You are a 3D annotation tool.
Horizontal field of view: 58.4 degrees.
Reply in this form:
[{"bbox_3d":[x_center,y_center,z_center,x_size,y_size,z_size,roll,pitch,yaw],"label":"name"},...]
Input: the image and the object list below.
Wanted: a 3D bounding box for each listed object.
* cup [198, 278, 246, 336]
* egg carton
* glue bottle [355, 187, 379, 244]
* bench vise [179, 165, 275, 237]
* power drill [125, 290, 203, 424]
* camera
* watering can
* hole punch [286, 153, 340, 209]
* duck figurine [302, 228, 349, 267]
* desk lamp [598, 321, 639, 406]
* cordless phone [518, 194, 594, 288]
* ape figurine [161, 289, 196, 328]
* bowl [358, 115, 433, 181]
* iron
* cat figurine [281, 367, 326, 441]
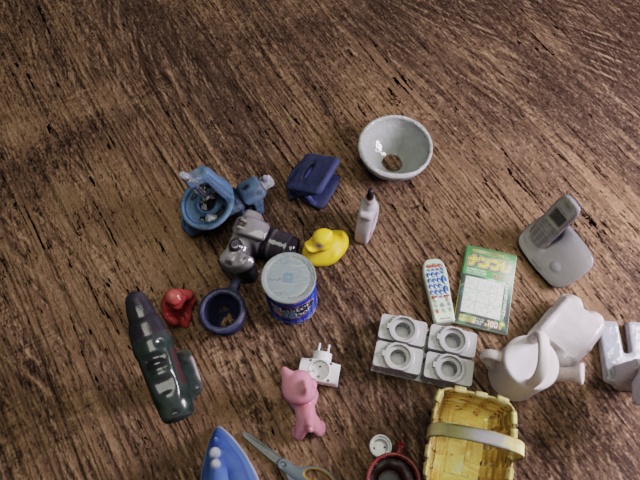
[{"bbox_3d":[-0.181,0.140,1.128,0.091,0.095,0.118,18,67,9],"label":"cup"},{"bbox_3d":[0.479,0.182,1.118,0.107,0.069,0.150,41,72,17],"label":"egg carton"},{"bbox_3d":[0.098,-0.059,1.174,0.037,0.173,0.078,17,66,8],"label":"glue bottle"},{"bbox_3d":[-0.205,-0.107,1.173,0.208,0.220,0.121,-39,70,-16],"label":"bench vise"},{"bbox_3d":[-0.278,0.221,1.028,0.076,0.208,0.229,-23,67,-10],"label":"power drill"},{"bbox_3d":[-0.120,0.016,1.181,0.136,0.101,0.143,18,67,9],"label":"camera"},{"bbox_3d":[0.383,0.223,1.031,0.173,0.194,0.101,-8,65,-3],"label":"watering can"},{"bbox_3d":[-0.017,-0.137,1.257,0.101,0.091,0.109,25,68,12],"label":"hole punch"},{"bbox_3d":[0.011,0.004,1.194,0.104,0.086,0.077,-25,67,-11],"label":"duck figurine"},{"bbox_3d":[0.590,0.217,1.021,0.118,0.213,0.203,2,65,2],"label":"desk lamp"},{"bbox_3d":[0.486,0.000,1.138,0.094,0.185,0.147,-30,68,-12],"label":"cordless phone"},{"bbox_3d":[-0.285,0.125,1.137,0.078,0.092,0.076,-39,71,-16],"label":"ape figurine"},{"bbox_3d":[0.166,-0.194,1.291,0.167,0.075,0.167,0,65,0],"label":"bowl"},{"bbox_3d":[-0.159,0.436,0.965,0.118,0.141,0.258,-15,66,-6],"label":"iron"},{"bbox_3d":[-0.032,0.293,1.043,0.067,0.118,0.127,-13,66,-5],"label":"cat figurine"}]
